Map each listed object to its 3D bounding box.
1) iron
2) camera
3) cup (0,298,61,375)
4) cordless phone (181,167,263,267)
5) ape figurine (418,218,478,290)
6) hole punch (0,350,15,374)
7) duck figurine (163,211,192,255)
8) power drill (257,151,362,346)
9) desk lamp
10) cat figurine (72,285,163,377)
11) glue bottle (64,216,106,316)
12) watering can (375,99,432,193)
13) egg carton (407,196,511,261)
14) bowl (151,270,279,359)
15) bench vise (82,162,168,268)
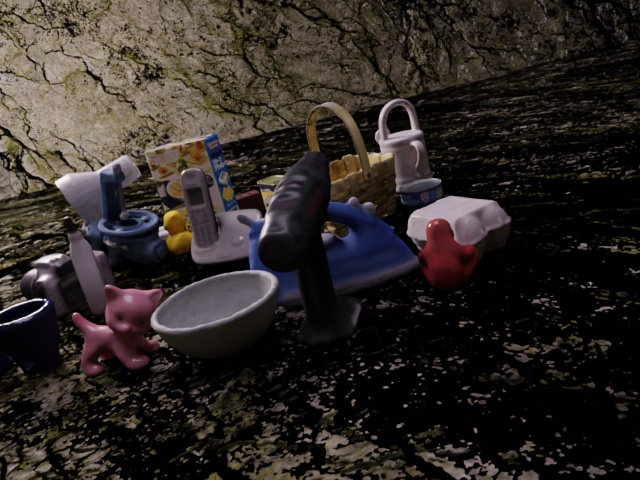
[{"bbox_3d":[0.008,0.003,0.835,0.258,0.141,0.118,-13,18,3],"label":"iron"},{"bbox_3d":[-0.489,0.070,1.079,0.136,0.101,0.143,-2,22,32],"label":"camera"},{"bbox_3d":[-0.418,0.148,0.803,0.118,0.095,0.091,-29,23,-38],"label":"cup"},{"bbox_3d":[-0.183,-0.049,1.064,0.147,0.185,0.094,-9,19,15],"label":"cordless phone"},{"bbox_3d":[0.165,0.014,0.762,0.077,0.092,0.076,-2,22,34],"label":"ape figurine"},{"bbox_3d":[-0.518,0.167,0.827,0.108,0.091,0.101,-12,18,8],"label":"hole punch"},{"bbox_3d":[-0.307,-0.020,1.234,0.078,0.086,0.104,-21,19,-21],"label":"duck figurine"},{"bbox_3d":[-0.009,0.012,0.713,0.075,0.209,0.230,-9,19,16],"label":"power drill"},{"bbox_3d":[-0.469,-0.075,1.316,0.203,0.214,0.117,-21,19,-19],"label":"desk lamp"},{"bbox_3d":[-0.268,0.110,0.763,0.127,0.118,0.067,-11,18,11],"label":"cat figurine"},{"bbox_3d":[-0.402,0.040,0.985,0.037,0.173,0.078,-20,19,-17],"label":"glue bottle"},{"bbox_3d":[0.176,-0.212,1.263,0.101,0.194,0.172,-29,23,-37],"label":"watering can"},{"bbox_3d":[0.205,-0.018,0.864,0.107,0.069,0.149,-24,20,-28],"label":"egg carton"},{"bbox_3d":[-0.126,0.105,0.740,0.167,0.075,0.167,-13,18,5],"label":"bowl"},{"bbox_3d":[-0.434,-0.045,1.189,0.207,0.220,0.121,-10,19,14],"label":"bench vise"}]
